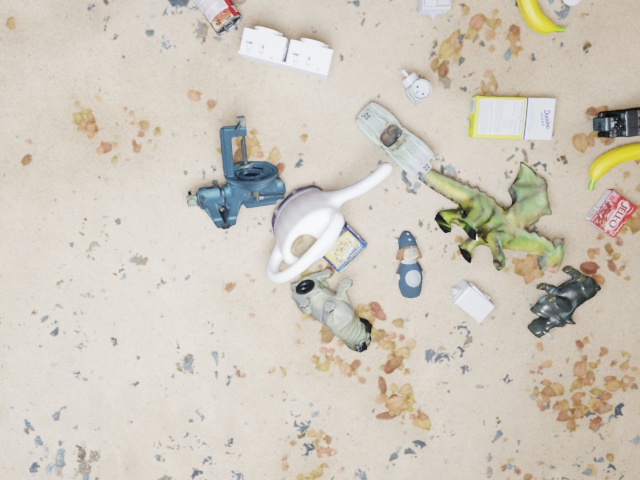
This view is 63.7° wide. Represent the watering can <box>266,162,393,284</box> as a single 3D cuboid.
[{"bbox_3d":[0.003,-0.055,1.099,0.346,0.228,0.103,-46,117,7],"label":"watering can"}]

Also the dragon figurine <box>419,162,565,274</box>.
[{"bbox_3d":[0.398,-0.082,1.164,0.244,0.121,0.412,-33,85,-12],"label":"dragon figurine"}]
